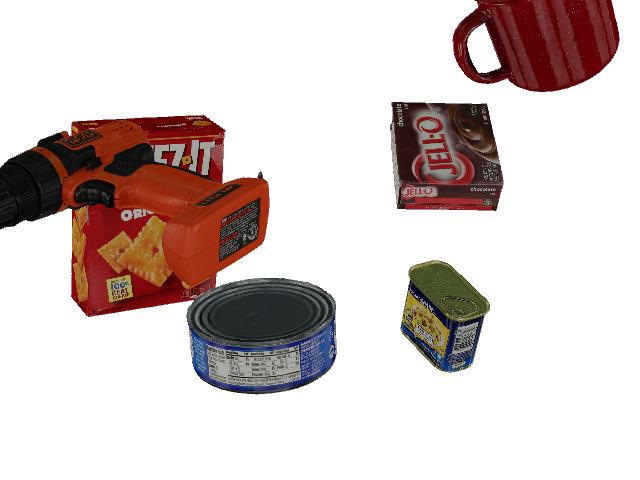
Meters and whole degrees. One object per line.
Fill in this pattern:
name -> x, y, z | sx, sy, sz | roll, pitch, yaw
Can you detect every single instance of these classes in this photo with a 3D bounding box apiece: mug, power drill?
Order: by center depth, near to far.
mug -> 0.141, -0.147, 0.710 | 0.117, 0.081, 0.093 | -35, 39, -6
power drill -> -0.147, -0.030, 0.790 | 0.188, 0.057, 0.184 | 22, 34, 26

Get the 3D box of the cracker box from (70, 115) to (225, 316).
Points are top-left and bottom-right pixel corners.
cracker box -> -0.199, -0.030, 1.226 | 0.163, 0.214, 0.072 | -7, 24, -30

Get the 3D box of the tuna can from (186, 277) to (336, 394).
tuna can -> -0.033, 0.054, 0.615 | 0.086, 0.034, 0.086 | -2, 22, 1

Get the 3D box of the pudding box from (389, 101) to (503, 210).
pudding box -> 0.110, -0.076, 0.954 | 0.090, 0.039, 0.113 | 1, 44, -3

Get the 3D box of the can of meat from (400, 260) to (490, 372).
can of meat -> 0.137, 0.086, 1.198 | 0.057, 0.084, 0.102 | -14, 40, -28
